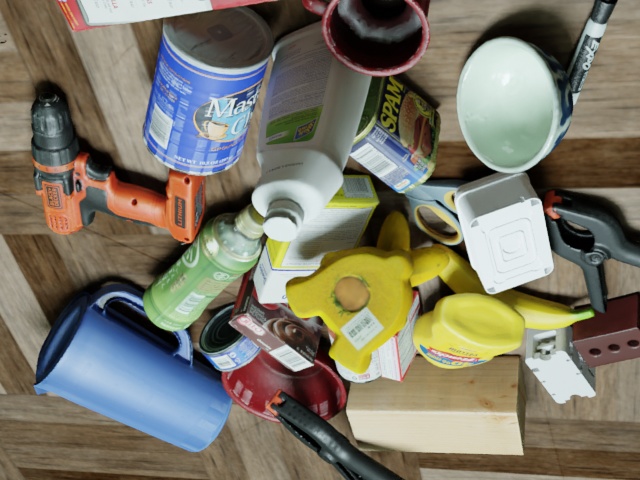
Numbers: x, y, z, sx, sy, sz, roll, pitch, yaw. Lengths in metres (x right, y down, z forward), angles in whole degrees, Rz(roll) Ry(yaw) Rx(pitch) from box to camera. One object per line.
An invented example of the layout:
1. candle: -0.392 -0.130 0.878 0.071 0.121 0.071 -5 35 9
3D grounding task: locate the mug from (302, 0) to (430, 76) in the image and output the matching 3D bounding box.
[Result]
1. mug: 0.042 -0.207 0.930 0.117 0.081 0.093 12 137 3

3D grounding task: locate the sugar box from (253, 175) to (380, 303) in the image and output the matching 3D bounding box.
1. sugar box: -0.008 0.001 1.167 0.093 0.048 0.176 0 143 -21

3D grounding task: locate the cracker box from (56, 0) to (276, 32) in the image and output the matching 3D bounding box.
1. cracker box: -0.146 -0.277 0.917 0.214 0.072 0.164 -5 134 19

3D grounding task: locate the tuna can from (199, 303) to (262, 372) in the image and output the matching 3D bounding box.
1. tuna can: -0.105 0.117 1.303 0.086 0.086 0.033 -18 127 30

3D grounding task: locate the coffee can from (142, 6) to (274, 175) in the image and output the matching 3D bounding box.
1. coffee can: -0.109 -0.146 1.018 0.102 0.102 0.140 18 137 -4

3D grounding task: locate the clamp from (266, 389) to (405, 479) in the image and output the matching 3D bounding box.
1. clamp: 0.024 0.263 1.334 0.210 0.036 0.165 43 159 -11

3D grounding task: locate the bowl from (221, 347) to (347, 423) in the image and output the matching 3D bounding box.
1. bowl: -0.041 0.169 1.360 0.162 0.055 0.162 8 137 7

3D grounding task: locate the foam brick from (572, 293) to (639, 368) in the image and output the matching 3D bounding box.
1. foam brick: 0.329 0.102 1.195 0.078 0.051 0.053 -18 129 30

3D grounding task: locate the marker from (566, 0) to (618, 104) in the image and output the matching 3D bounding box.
1. marker: 0.239 -0.172 0.958 0.020 0.020 0.121 13 137 1

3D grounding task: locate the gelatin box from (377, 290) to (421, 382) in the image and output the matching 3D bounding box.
1. gelatin box: 0.093 0.110 1.248 0.030 0.073 0.089 12 139 23

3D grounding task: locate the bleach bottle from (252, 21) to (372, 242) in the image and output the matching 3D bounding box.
1. bleach bottle: -0.016 -0.095 0.938 0.103 0.250 0.068 -18 128 30

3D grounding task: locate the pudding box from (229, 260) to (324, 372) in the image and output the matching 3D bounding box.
1. pudding box: -0.048 0.088 1.254 0.039 0.090 0.113 -26 125 37

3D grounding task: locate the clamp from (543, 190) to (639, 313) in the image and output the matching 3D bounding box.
1. clamp: 0.301 0.007 1.113 0.120 0.039 0.171 -25 124 33

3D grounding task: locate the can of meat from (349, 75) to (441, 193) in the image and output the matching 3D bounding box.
1. can of meat: 0.066 -0.105 1.015 0.083 0.102 0.058 36 135 -25

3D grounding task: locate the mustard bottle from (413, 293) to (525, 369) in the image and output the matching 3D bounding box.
1. mustard bottle: 0.157 0.109 1.213 0.096 0.058 0.192 14 163 -6

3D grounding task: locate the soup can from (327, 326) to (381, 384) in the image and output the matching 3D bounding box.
1. soup can: 0.045 0.115 1.273 0.068 0.068 0.102 1 136 14

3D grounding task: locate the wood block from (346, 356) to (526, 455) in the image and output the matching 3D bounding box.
1. wood block: 0.146 0.203 1.321 0.206 0.090 0.091 -2 135 16

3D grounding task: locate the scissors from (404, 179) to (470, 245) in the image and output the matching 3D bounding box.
1. scissors: 0.102 -0.067 1.106 0.096 0.016 0.201 -23 126 31

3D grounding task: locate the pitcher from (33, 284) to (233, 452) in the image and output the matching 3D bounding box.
1. pitcher: -0.230 0.169 1.372 0.242 0.145 0.149 31 151 -22

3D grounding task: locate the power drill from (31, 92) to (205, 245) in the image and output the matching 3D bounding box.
1. power drill: -0.221 -0.072 1.162 0.188 0.057 0.184 11 136 7

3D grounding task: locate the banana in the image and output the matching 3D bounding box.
1. banana: 0.204 0.058 1.195 0.197 0.037 0.070 21 132 -6
